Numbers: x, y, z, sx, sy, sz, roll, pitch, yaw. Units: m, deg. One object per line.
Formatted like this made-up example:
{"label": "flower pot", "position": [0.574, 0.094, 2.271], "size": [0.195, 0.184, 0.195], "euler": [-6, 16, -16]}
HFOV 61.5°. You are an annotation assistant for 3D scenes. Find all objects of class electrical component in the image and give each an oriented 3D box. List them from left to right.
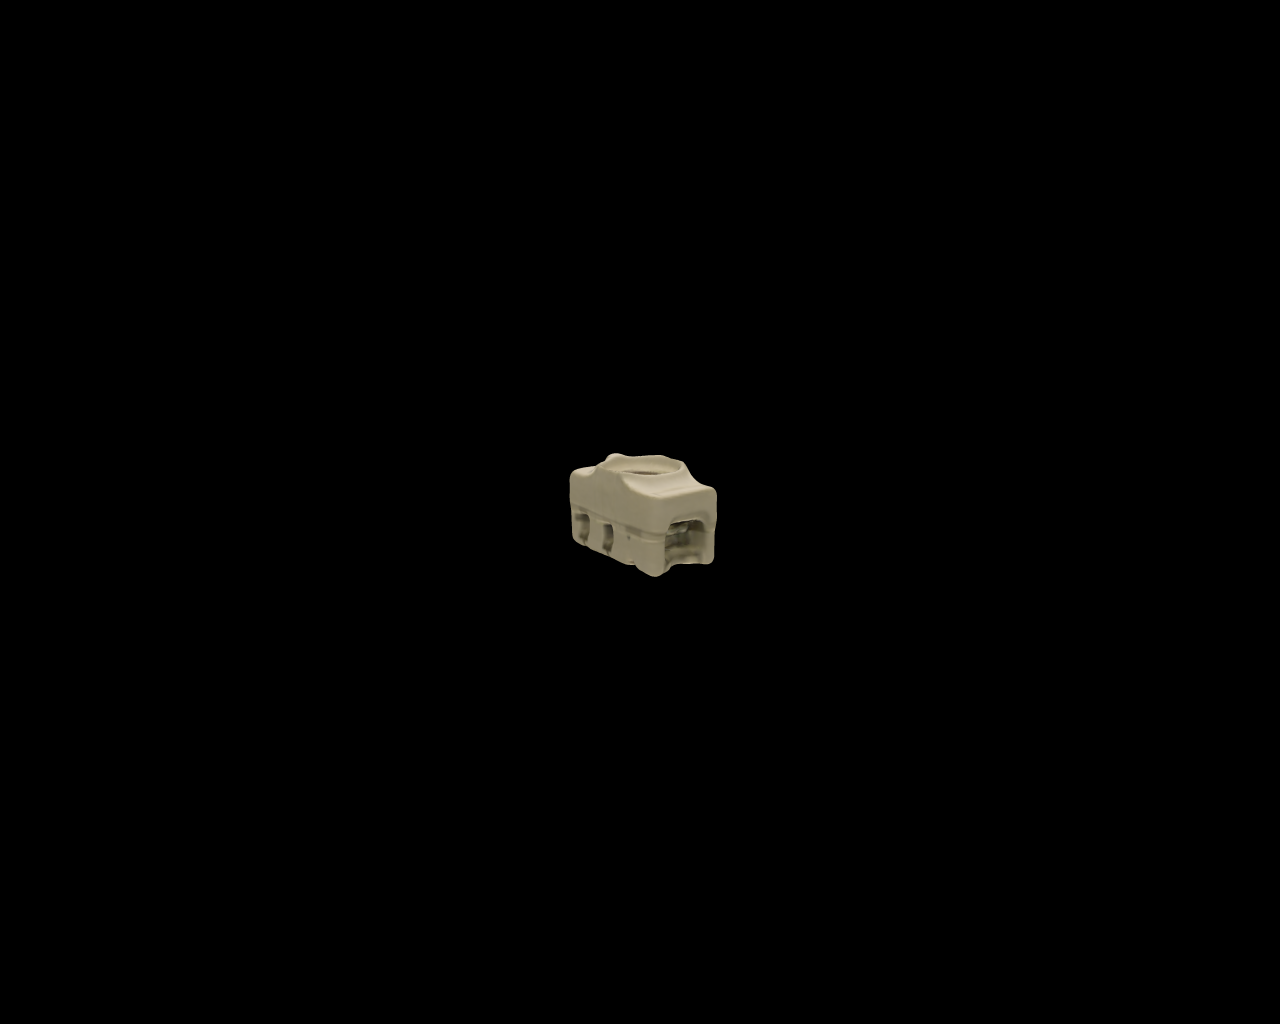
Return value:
{"label": "electrical component", "position": [0.001, -0.003, 0.650], "size": [0.050, 0.055, 0.089], "euler": [-11, 19, -34]}
